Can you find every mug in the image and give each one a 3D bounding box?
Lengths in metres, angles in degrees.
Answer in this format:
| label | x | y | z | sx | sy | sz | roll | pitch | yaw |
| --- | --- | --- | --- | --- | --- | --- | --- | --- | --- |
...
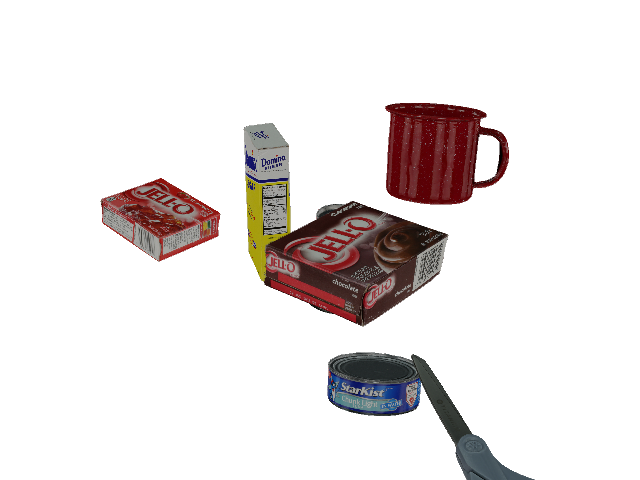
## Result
| label | x | y | z | sx | sy | sz | roll | pitch | yaw |
| --- | --- | --- | --- | --- | --- | --- | --- | --- | --- |
| mug | 0.115 | -0.079 | 0.985 | 0.117 | 0.081 | 0.093 | 7 | 15 | 13 |

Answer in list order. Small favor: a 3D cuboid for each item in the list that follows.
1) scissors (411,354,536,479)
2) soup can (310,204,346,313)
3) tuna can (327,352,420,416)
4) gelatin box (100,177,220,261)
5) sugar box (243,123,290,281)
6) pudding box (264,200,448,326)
| label | x | y | z | sx | sy | sz | roll | pitch | yaw |
| --- | --- | --- | --- | --- | --- | --- | --- | --- | --- |
| scissors | 0.111 | 0.132 | 0.636 | 0.096 | 0.016 | 0.201 | 2 | 32 | -3 |
| soup can | 0.022 | 0.021 | 1.159 | 0.068 | 0.102 | 0.068 | 7 | 27 | -4 |
| tuna can | 0.049 | 0.130 | 0.968 | 0.086 | 0.034 | 0.086 | 3 | 10 | -1 |
| gelatin box | -0.150 | -0.022 | 0.997 | 0.089 | 0.030 | 0.073 | 31 | 39 | 34 |
| sugar box | -0.066 | -0.048 | 1.328 | 0.048 | 0.176 | 0.093 | -9 | 25 | -12 |
| pudding box | 0.027 | 0.014 | 0.786 | 0.090 | 0.039 | 0.113 | 22 | 29 | 30 |
